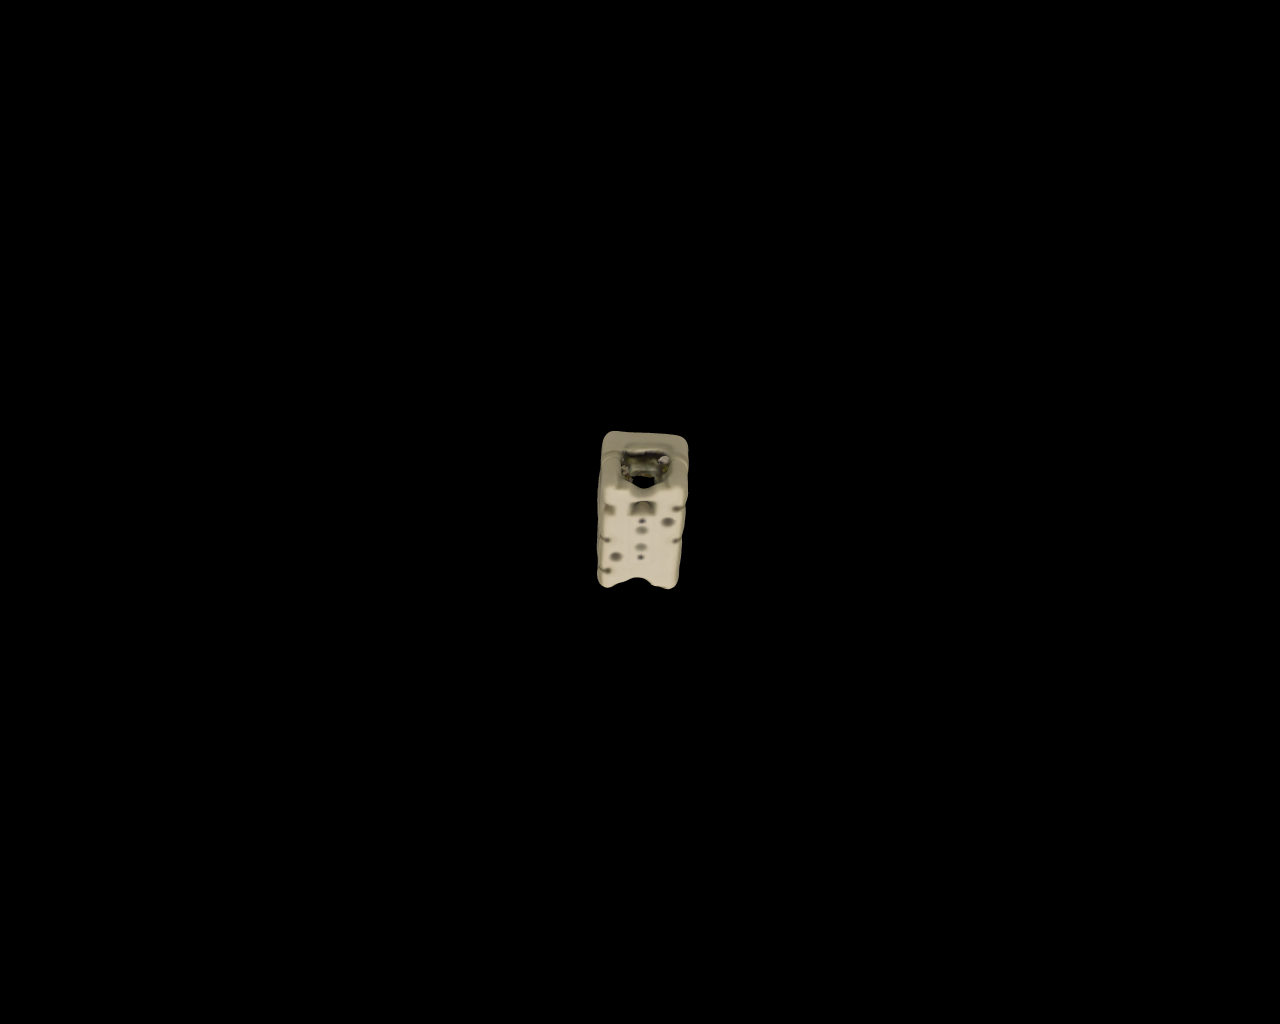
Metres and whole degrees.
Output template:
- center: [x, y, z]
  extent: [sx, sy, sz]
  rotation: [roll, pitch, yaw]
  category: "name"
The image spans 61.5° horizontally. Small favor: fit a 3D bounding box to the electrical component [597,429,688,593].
- center: [0.001, -0.003, 0.650]
  extent: [0.050, 0.089, 0.056]
  rotation: [2, 43, -2]
  category: "electrical component"
